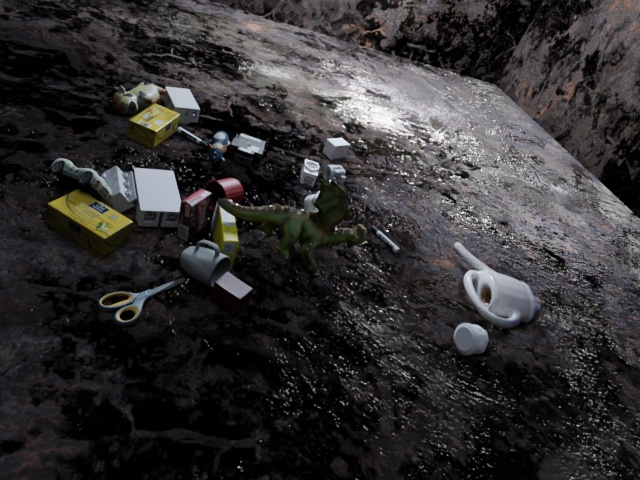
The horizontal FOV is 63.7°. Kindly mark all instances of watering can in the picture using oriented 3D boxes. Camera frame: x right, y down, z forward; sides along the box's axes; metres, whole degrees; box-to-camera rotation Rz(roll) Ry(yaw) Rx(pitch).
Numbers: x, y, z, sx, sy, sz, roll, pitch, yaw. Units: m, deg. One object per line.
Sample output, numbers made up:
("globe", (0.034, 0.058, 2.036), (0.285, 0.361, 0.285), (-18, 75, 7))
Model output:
("watering can", (0.528, 0.136, 1.548), (0.224, 0.102, 0.356), (16, 35, -12))

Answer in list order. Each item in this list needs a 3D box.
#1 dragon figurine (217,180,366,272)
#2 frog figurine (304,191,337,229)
("dragon figurine", (-0.037, -0.067, 1.344), (0.405, 0.240, 0.125), (34, 19, -32))
("frog figurine", (0.005, -0.075, 1.488), (0.123, 0.156, 0.140), (25, 34, 0))
